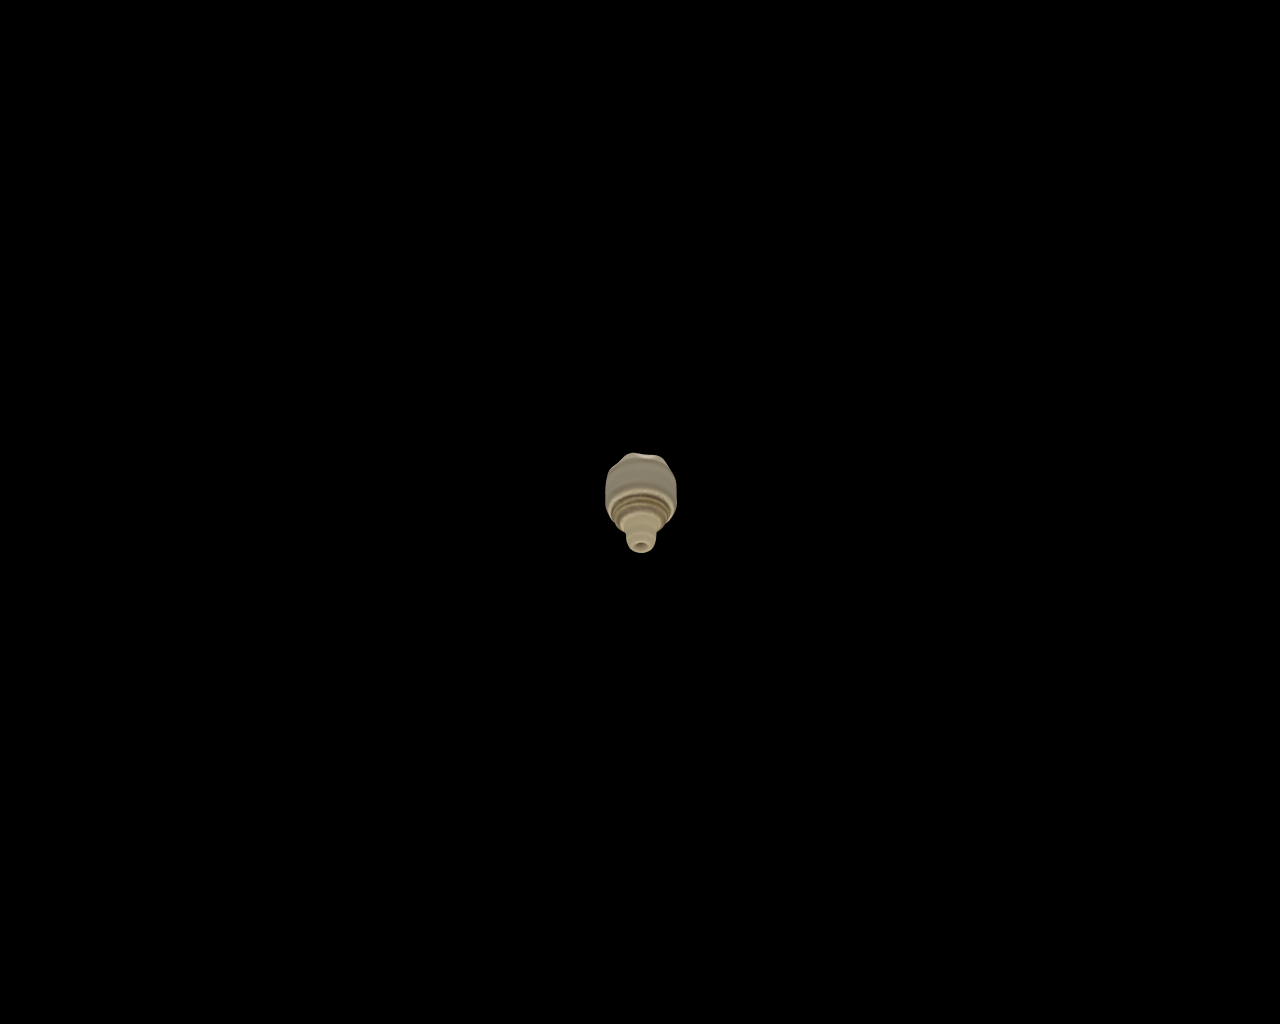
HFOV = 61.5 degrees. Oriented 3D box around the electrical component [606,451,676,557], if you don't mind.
[{"bbox_3d":[0.001,-0.003,0.650,0.043,0.062,0.043,0,-39,0],"label":"electrical component"}]
